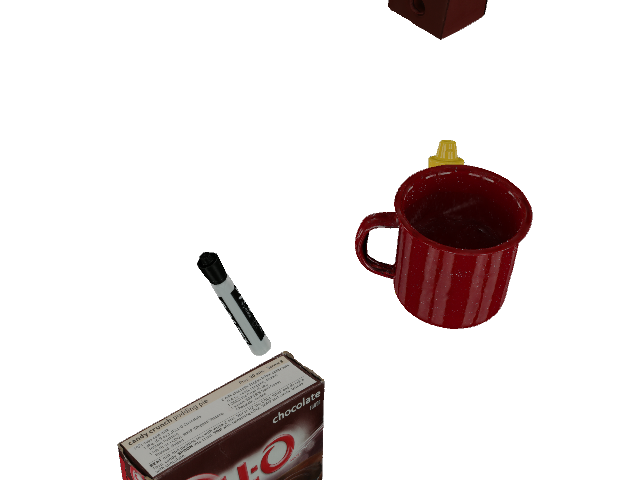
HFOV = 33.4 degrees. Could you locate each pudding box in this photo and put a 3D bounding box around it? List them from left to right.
[{"bbox_3d":[-0.050,0.123,0.574,0.113,0.090,0.039,-28,46,-33],"label":"pudding box"}]

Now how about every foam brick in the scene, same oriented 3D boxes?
[{"bbox_3d":[0.086,-0.189,0.733,0.053,0.078,0.051,37,54,25],"label":"foam brick"}]

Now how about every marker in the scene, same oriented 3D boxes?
[{"bbox_3d":[-0.074,0.054,0.912,0.020,0.020,0.121,0,-44,29],"label":"marker"}]

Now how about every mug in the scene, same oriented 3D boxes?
[{"bbox_3d":[0.082,0.007,0.744,0.117,0.081,0.093,2,43,-1],"label":"mug"}]

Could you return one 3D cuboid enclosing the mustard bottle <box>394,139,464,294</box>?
[{"bbox_3d":[0.141,-0.021,1.241,0.096,0.192,0.058,0,16,-11],"label":"mustard bottle"}]
